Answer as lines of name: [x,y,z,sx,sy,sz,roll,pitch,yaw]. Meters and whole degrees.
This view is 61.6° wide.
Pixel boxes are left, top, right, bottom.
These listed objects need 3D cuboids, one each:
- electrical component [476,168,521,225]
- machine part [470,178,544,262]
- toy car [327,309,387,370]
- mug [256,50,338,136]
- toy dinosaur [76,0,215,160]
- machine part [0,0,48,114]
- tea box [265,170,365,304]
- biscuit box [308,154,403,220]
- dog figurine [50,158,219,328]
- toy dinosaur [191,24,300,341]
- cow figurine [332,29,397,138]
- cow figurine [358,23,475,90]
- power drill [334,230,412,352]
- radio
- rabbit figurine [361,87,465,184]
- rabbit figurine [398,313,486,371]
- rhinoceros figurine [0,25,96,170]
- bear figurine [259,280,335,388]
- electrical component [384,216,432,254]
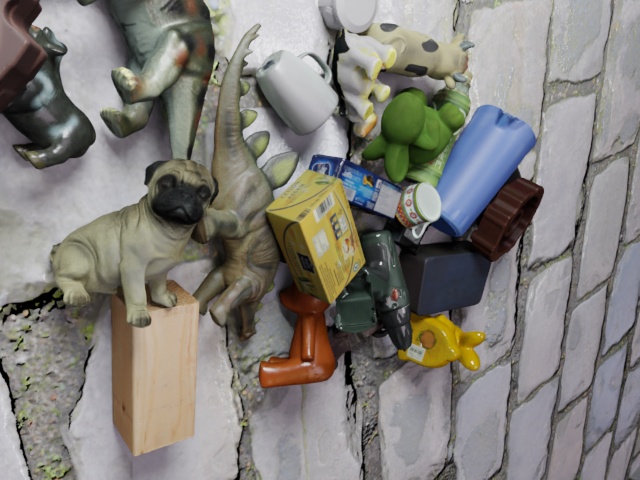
electrical component: [0.390,-0.100,1.177,0.134,0.058,0.114,-50,133,-13]
machine part: [0.377,-0.042,1.083,0.179,0.056,0.179,-36,147,-27]
toy car: [0.065,0.174,1.013,0.202,0.053,0.089,-25,118,-30]
mug: [-0.030,-0.222,0.760,0.107,0.081,0.109,40,76,-35]
toy dinosaur: [-0.180,-0.245,0.602,0.192,0.131,0.404,-38,136,-29]
machine part: [-0.355,-0.179,0.439,0.201,0.087,0.201,42,86,-16]
tea box: [-0.002,-0.002,0.766,0.098,0.068,0.169,-46,139,-29]
biscuit box: [0.058,-0.083,0.867,0.202,0.063,0.059,15,91,-54]
dog figurine: [-0.219,-0.020,0.620,0.172,0.121,0.190,18,104,-6]
toy dinosaur: [-0.109,-0.042,0.750,0.198,0.105,0.470,-31,134,-37]
cow figurine: [0.052,-0.232,0.817,0.068,0.098,0.167,-45,160,-27]
cow figurine: [0.155,-0.295,0.854,0.195,0.127,0.085,-2,111,-37]
power drill: [0.100,0.100,0.923,0.207,0.086,0.232,-10,89,-56]
radio: [0.260,0.077,1.127,0.229,0.073,0.131,-4,110,-38]
rabbit figurine: [0.136,-0.183,0.879,0.159,0.121,0.170,-52,160,13]
rabbit figurine: [0.270,0.210,1.151,0.173,0.163,0.121,14,85,-60]
rhinoceros figurine: [-0.303,-0.164,0.552,0.112,0.073,0.190,-37,127,-22]
bear figurine: [-0.036,0.135,0.883,0.132,0.120,0.195,-7,85,5]
electrical component: [0.153,-0.027,1.010,0.119,0.048,0.074,25,89,-43]
